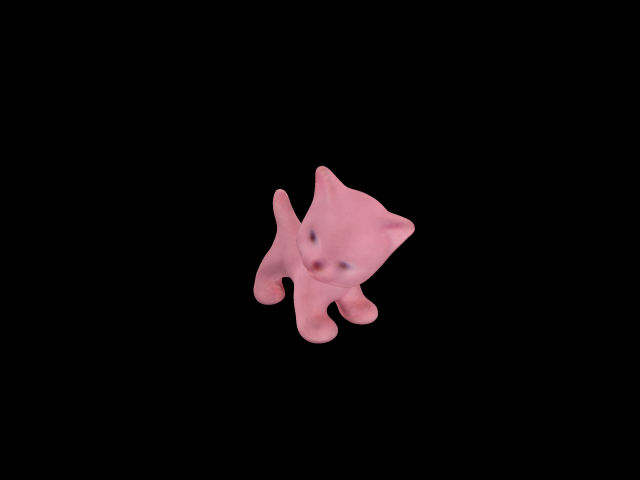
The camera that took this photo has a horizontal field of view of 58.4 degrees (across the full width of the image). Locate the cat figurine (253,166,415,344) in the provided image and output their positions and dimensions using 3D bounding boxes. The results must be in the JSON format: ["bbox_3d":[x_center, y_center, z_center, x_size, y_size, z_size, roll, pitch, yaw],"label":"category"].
[{"bbox_3d":[0.004,0.001,0.400,0.067,0.118,0.127,-16,27,-33],"label":"cat figurine"}]
